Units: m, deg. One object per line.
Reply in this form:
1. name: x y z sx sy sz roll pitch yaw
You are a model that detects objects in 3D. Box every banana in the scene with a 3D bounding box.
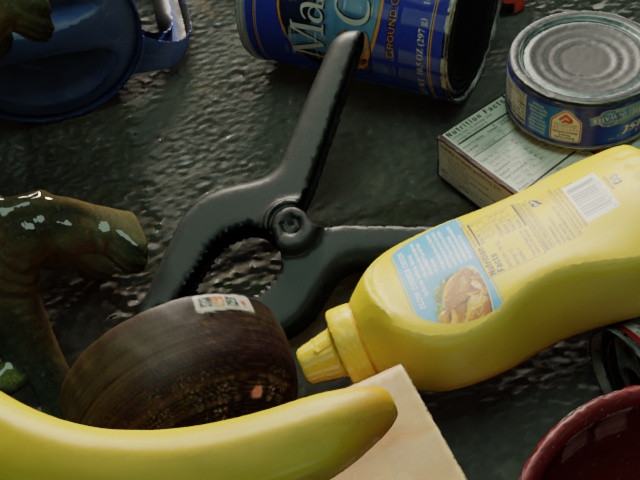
1. banana: -0.071 0.080 0.422 0.198 0.037 0.069 6 71 11

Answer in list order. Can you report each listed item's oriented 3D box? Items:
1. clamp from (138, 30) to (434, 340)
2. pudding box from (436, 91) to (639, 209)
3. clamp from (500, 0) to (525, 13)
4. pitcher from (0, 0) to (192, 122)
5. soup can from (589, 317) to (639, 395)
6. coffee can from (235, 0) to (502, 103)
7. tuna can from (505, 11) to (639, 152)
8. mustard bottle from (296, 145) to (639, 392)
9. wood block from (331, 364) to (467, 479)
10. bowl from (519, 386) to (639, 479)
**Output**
1. clamp: -0.004 0.001 0.583 0.210 0.036 0.165 -41 72 -7
2. pudding box: 0.135 -0.042 0.606 0.090 0.039 0.114 -34 52 -18
3. clamp: 0.061 -0.196 0.740 0.120 0.039 0.172 -40 56 -20
4. pitcher: -0.191 -0.204 0.745 0.145 0.149 0.243 -25 47 10
5. soup can: 0.189 0.052 0.503 0.102 0.068 0.068 -24 52 -10
6. coffee can: 0.032 -0.150 0.667 0.140 0.103 0.102 16 57 21
7. tuna can: 0.147 -0.090 0.594 0.086 0.034 0.086 -4 47 4
8. mustard bottle: 0.079 0.023 0.510 0.191 0.058 0.096 -23 33 4
9. wood block: -0.037 0.149 0.452 0.206 0.091 0.090 -23 51 -8
10. bowl: 0.146 0.143 0.432 0.162 0.055 0.162 3 63 -6
